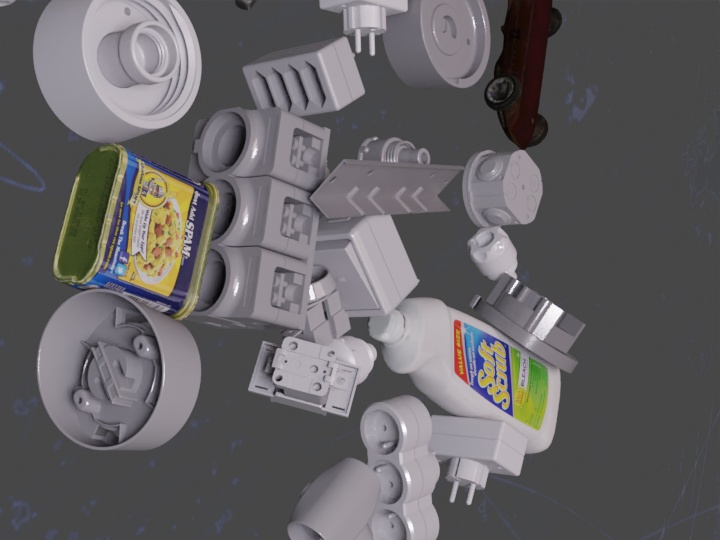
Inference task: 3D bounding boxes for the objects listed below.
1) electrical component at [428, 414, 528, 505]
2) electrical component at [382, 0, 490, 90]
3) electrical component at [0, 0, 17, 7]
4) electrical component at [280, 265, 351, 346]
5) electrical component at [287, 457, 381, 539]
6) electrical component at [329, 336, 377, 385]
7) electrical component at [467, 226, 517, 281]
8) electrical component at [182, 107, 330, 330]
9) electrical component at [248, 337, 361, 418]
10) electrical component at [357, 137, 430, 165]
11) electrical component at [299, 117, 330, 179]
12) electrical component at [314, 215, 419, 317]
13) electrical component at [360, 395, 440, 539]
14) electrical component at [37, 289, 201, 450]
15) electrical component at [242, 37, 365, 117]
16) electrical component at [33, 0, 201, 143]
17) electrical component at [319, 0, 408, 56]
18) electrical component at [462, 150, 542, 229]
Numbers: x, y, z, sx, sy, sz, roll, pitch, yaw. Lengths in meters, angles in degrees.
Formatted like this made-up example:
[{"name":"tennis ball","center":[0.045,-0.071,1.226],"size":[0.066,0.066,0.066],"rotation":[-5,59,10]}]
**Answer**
[{"name":"electrical component","center":[0.101,0.179,0.995],"size":[0.047,0.083,0.075],"rotation":[37,62,-42]},{"name":"electrical component","center":[0.064,-0.216,0.981],"size":[0.108,0.060,0.108],"rotation":[3,86,-50]},{"name":"electrical component","center":[-0.214,-0.192,0.665],"size":[0.062,0.043,0.043],"rotation":[-48,123,-42]},{"name":"electrical component","center":[-0.039,0.030,0.863],"size":[0.066,0.048,0.055],"rotation":[-35,122,-45]},{"name":"electrical component","center":[-0.014,0.210,0.887],"size":[0.077,0.044,0.079],"rotation":[-47,123,-40]},{"name":"electrical component","center":[-0.009,0.076,0.899],"size":[0.062,0.048,0.048],"rotation":[-15,100,-56]},{"name":"electrical component","center":[0.137,-0.010,1.074],"size":[0.062,0.043,0.043],"rotation":[53,51,-37]},{"name":"electrical component","center":[-0.083,-0.035,0.778],"size":[0.062,0.089,0.150],"rotation":[18,75,-48]},{"name":"electrical component","center":[-0.042,0.081,0.829],"size":[0.063,0.081,0.042],"rotation":[97,7,-69]},{"name":"electrical component","center":[0.031,-0.094,0.937],"size":[0.048,0.062,0.048],"rotation":[3,86,-50]},{"name":"electrical component","center":[-0.046,-0.087,0.862],"size":[0.078,0.040,0.040],"rotation":[52,52,-36]},{"name":"electrical component","center":[0.000,0.000,0.895],"size":[0.061,0.062,0.096],"rotation":[-44,119,-41]},{"name":"electrical component","center":[0.046,0.179,0.952],"size":[0.074,0.052,0.138],"rotation":[-8,95,-50]},{"name":"electrical component","center":[-0.153,0.067,0.689],"size":[0.064,0.099,0.099],"rotation":[25,70,-53]},{"name":"electrical component","center":[-0.034,-0.155,0.846],"size":[0.076,0.083,0.047],"rotation":[-40,118,-43]},{"name":"electrical component","center":[-0.155,-0.142,0.719],"size":[0.108,0.060,0.108],"rotation":[3,87,-50]},{"name":"electrical component","center":[0.003,-0.222,0.920],"size":[0.066,0.047,0.076],"rotation":[-2,90,-50]},{"name":"electrical component","center":[0.142,-0.081,1.077],"size":[0.080,0.051,0.080],"rotation":[2,87,-50]}]
